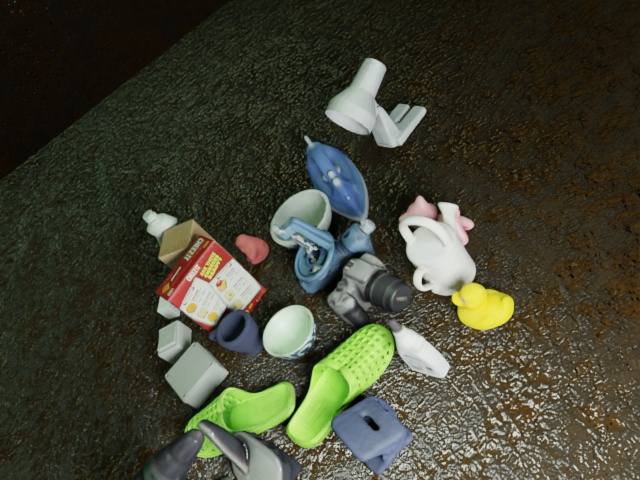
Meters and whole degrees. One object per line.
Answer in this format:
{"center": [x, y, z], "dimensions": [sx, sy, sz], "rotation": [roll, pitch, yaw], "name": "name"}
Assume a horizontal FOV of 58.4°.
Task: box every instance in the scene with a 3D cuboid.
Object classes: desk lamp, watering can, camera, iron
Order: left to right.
{"center": [0.033, -0.157, 1.401], "dimensions": [0.118, 0.142, 0.257], "rotation": [-37, 41, 5], "name": "iron"}
{"center": [0.102, 0.103, 1.152], "dimensions": [0.136, 0.101, 0.143], "rotation": [24, 71, 46], "name": "camera"}
{"center": [0.133, -0.326, 1.417], "dimensions": [0.117, 0.214, 0.203], "rotation": [23, 71, 46], "name": "desk lamp"}
{"center": [0.214, 0.008, 1.079], "dimensions": [0.100, 0.195, 0.173], "rotation": [-13, 48, 29], "name": "watering can"}

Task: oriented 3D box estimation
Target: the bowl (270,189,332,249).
{"center": [-0.034, -0.038, 1.400], "dimensions": [0.167, 0.075, 0.167], "rotation": [-20, 45, 22], "name": "bowl"}

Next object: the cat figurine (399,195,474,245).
{"center": [0.233, -0.045, 1.169], "dimensions": [0.127, 0.118, 0.067], "rotation": [-1, 54, 37], "name": "cat figurine"}

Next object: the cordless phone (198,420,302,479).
{"center": [-0.134, 0.388, 1.018], "dimensions": [0.147, 0.186, 0.094], "rotation": [12, 63, 43], "name": "cordless phone"}

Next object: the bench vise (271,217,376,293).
{"center": [0.006, -0.001, 1.226], "dimensions": [0.207, 0.220, 0.121], "rotation": [-43, 41, -2], "name": "bench vise"}

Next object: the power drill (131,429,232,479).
{"center": [-0.246, 0.447, 1.034], "dimensions": [0.229, 0.209, 0.075], "rotation": [-39, 41, 2], "name": "power drill"}

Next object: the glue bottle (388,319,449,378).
{"center": [0.159, 0.181, 0.985], "dimensions": [0.077, 0.174, 0.037], "rotation": [10, 62, 42], "name": "glue bottle"}

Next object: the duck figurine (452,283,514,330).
{"center": [0.285, 0.109, 1.020], "dimensions": [0.104, 0.086, 0.077], "rotation": [-8, 51, 32], "name": "duck figurine"}

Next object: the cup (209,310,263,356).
{"center": [-0.179, 0.218, 1.270], "dimensions": [0.117, 0.095, 0.091], "rotation": [-19, 45, 23], "name": "cup"}

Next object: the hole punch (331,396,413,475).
{"center": [0.087, 0.323, 0.979], "dimensions": [0.101, 0.091, 0.108], "rotation": [-46, 41, -6], "name": "hole punch"}

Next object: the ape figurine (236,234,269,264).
{"center": [-0.178, 0.018, 1.447], "dimensions": [0.076, 0.092, 0.077], "rotation": [-28, 43, 15], "name": "ape figurine"}
